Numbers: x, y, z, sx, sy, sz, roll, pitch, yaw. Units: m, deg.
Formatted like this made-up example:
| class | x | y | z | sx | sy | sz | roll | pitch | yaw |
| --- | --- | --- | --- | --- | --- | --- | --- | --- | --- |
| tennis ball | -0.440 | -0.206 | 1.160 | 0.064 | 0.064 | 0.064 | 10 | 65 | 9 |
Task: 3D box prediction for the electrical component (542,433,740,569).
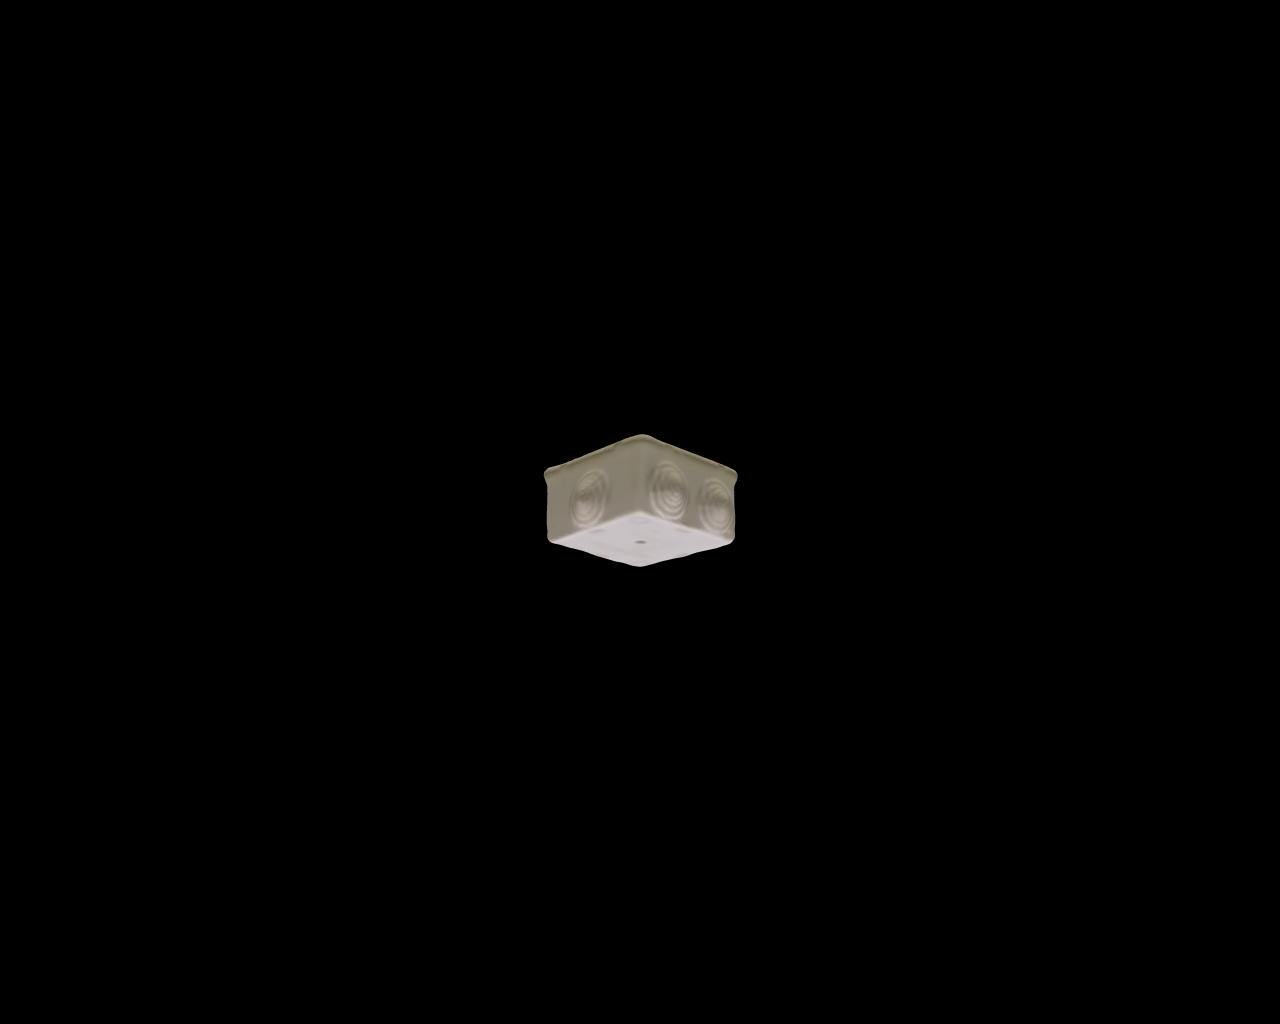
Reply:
| class | x | y | z | sx | sy | sz | roll | pitch | yaw |
| --- | --- | --- | --- | --- | --- | --- | --- | --- | --- |
| electrical component | 0.001 | -0.003 | 0.650 | 0.099 | 0.048 | 0.100 | -17 | -26 | 41 |
